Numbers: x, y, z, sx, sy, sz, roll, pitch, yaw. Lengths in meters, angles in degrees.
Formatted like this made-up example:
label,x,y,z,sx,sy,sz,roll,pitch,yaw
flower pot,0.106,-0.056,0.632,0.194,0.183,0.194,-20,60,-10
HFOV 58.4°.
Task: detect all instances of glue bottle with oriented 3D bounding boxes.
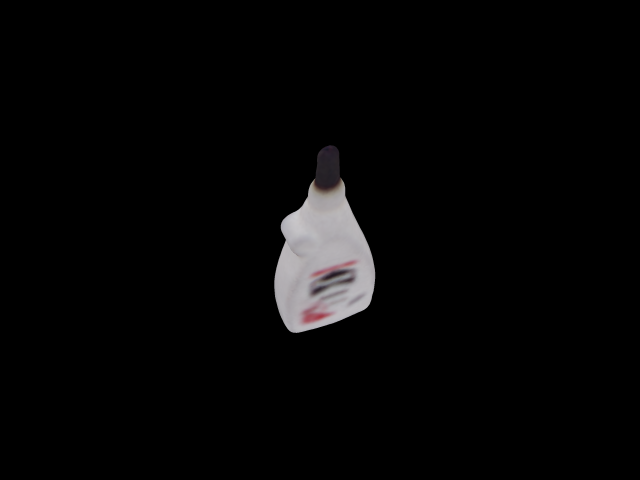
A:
label,x,y,z,sx,sy,sz,roll,pitch,yaw
glue bottle,0.004,0.001,0.400,0.078,0.173,0.037,-21,54,-15
